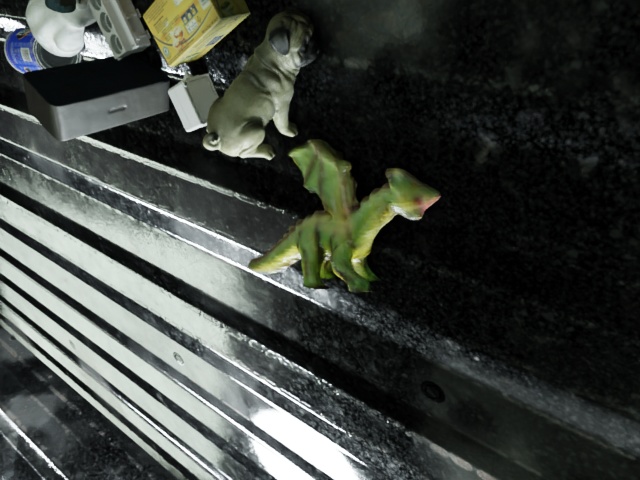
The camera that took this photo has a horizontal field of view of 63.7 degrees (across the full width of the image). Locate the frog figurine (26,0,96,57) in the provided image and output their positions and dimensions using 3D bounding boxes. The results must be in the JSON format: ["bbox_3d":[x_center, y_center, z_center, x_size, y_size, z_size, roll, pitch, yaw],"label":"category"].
[{"bbox_3d":[-0.502,-0.438,1.011,0.159,0.123,0.137,6,101,53],"label":"frog figurine"}]

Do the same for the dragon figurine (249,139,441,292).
[{"bbox_3d":[0.003,-0.042,0.834,0.410,0.123,0.241,2,100,40],"label":"dragon figurine"}]
